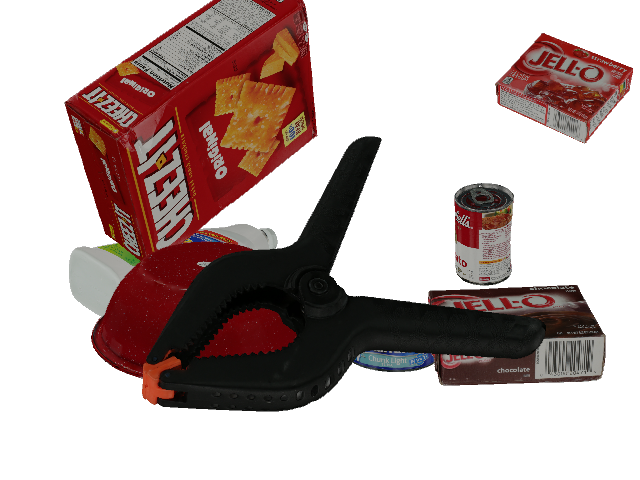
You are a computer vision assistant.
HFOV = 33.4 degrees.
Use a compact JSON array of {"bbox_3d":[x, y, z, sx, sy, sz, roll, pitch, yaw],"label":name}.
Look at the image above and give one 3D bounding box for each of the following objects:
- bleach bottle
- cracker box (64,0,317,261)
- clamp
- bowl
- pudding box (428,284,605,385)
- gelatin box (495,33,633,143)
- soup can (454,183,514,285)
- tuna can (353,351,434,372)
[{"bbox_3d":[-0.155,0.023,1.226,0.103,0.068,0.250,25,29,38],"label":"bleach bottle"},{"bbox_3d":[-0.099,-0.102,0.914,0.072,0.164,0.213,34,60,27],"label":"cracker box"},{"bbox_3d":[-0.005,0.025,0.573,0.209,0.165,0.036,-18,-33,-23],"label":"clamp"},{"bbox_3d":[-0.082,0.042,0.760,0.162,0.055,0.162,2,21,-1],"label":"bowl"},{"bbox_3d":[0.134,0.065,0.750,0.113,0.039,0.090,-1,21,1],"label":"pudding box"},{"bbox_3d":[0.204,-0.130,0.896,0.089,0.073,0.030,30,-27,28],"label":"gelatin box"},{"bbox_3d":[0.192,-0.007,1.251,0.068,0.102,0.068,-4,30,2],"label":"soup can"},{"bbox_3d":[0.064,0.089,0.962,0.086,0.034,0.086,1,14,0],"label":"tuna can"}]
